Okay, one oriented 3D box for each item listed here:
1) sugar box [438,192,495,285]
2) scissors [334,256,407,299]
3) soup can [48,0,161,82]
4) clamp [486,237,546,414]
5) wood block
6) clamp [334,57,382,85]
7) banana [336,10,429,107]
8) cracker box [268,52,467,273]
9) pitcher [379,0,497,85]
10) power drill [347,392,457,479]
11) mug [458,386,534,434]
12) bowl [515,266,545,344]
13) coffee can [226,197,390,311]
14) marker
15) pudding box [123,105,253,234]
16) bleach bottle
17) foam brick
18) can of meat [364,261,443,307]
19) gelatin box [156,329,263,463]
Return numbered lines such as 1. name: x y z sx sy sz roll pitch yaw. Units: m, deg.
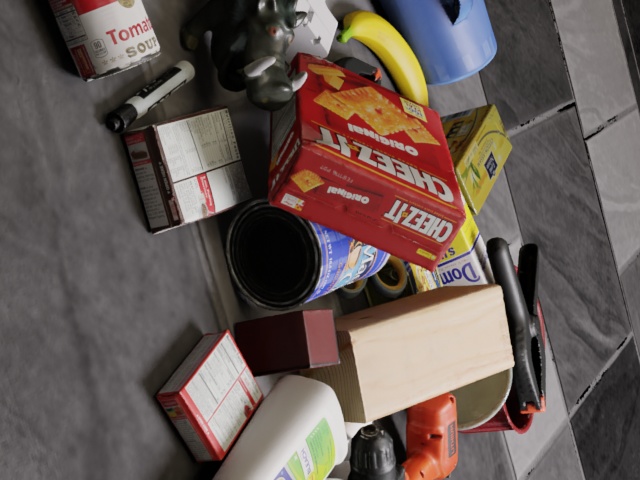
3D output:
1. sugar box: 0.128 -0.010 1.217 0.176 0.093 0.048 63 36 -22
2. scissors: 0.055 -0.018 1.137 0.096 0.016 0.201 22 53 -12
3. soup can: -0.173 -0.182 0.833 0.068 0.069 0.102 -43 117 -53
4. clamp: 0.232 0.095 1.239 0.164 0.036 0.210 20 65 -61
5. wood block: 0.086 0.108 1.059 0.205 0.091 0.090 -13 94 -38
6. clamp: 0.030 -0.142 1.158 0.171 0.039 0.120 -33 109 -55
7. banana: 0.078 -0.217 1.261 0.197 0.037 0.069 33 72 -47
8. cracker box: 0.039 -0.081 0.988 0.164 0.072 0.213 22 28 -14
9. pitcher: 0.129 -0.309 1.273 0.242 0.145 0.149 63 34 -28
10. power drill: 0.081 0.226 1.072 0.187 0.057 0.184 -42 137 -51
11. mug: 0.207 0.192 1.287 0.117 0.082 0.093 24 61 -52
12. bowl: 0.234 0.114 1.377 0.161 0.055 0.162 23 62 -52
13. coffee can: -0.007 0.001 0.999 0.140 0.103 0.103 -19 96 -57
14. marker: -0.143 -0.122 0.904 0.121 0.020 0.020 -51 122 -50
15. pudding box: -0.111 -0.063 0.919 0.113 0.039 0.090 -27 103 -59
16. bleach bottle: -0.061 0.228 0.881 0.250 0.068 0.102 -52 143 -44
17. foam brick: -0.029 0.093 0.960 0.052 0.078 0.051 2 77 -58
18. can of meat: 0.098 0.060 1.184 0.083 0.058 0.102 -36 111 -57
19. gelatin box: -0.091 0.131 0.898 0.073 0.030 0.089 63 35 -21
